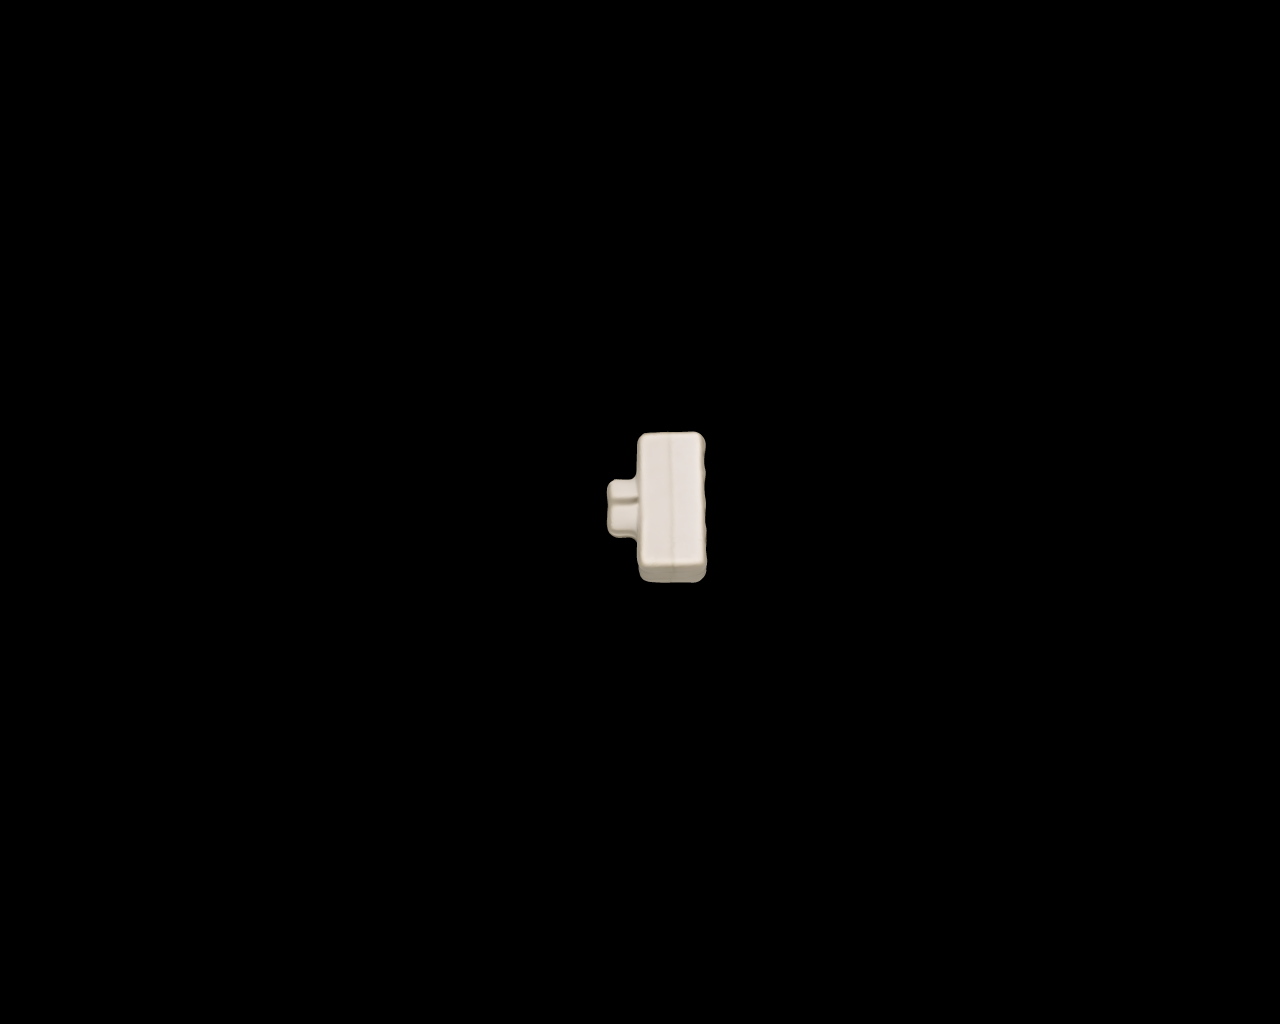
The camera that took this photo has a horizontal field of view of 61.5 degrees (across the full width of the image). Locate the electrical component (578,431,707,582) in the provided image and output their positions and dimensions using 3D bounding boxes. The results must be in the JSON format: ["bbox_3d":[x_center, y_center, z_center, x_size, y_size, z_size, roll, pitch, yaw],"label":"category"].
[{"bbox_3d":[0.001,-0.003,0.650,0.076,0.083,0.047,0,-15,0],"label":"electrical component"}]
